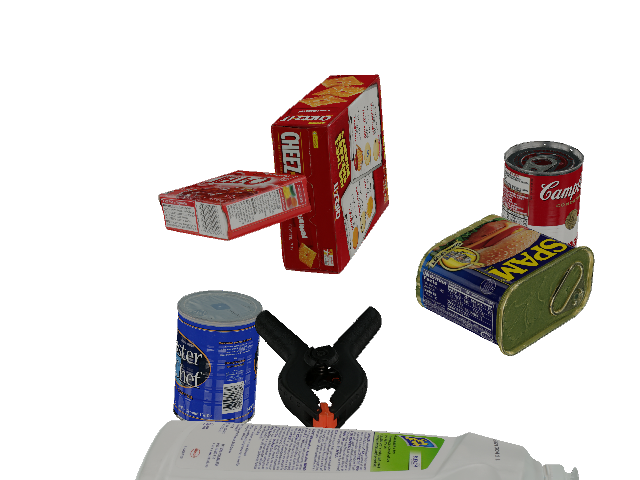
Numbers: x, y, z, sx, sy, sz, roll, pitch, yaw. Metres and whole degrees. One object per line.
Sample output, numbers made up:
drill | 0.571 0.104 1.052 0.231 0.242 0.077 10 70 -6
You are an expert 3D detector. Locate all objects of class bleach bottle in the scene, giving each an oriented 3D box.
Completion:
bleach bottle | 0.024 0.149 0.628 0.251 0.068 0.102 0 16 6

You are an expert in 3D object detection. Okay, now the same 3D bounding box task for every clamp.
clamp | -0.009 0.112 0.968 0.120 0.039 0.171 -3 29 9

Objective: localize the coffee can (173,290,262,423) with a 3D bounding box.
coffee can | -0.126 0.144 1.302 0.103 0.140 0.103 4 18 -2

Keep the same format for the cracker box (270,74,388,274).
cracker box | 0.014 -0.080 1.179 0.072 0.164 0.213 2 22 18

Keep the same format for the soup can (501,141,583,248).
soup can | 0.195 -0.028 0.947 0.068 0.102 0.068 -2 28 1

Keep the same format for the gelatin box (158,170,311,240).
gelatin box | -0.062 -0.027 0.762 0.073 0.030 0.089 -20 18 -34

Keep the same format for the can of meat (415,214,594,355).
can of meat | 0.131 0.028 0.766 0.101 0.057 0.084 -25 35 -34
